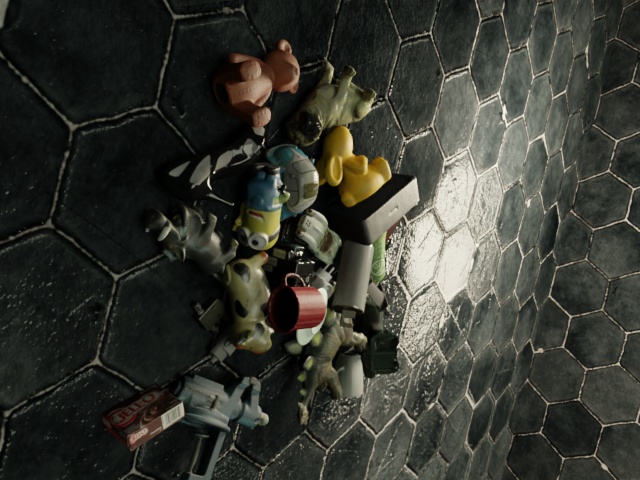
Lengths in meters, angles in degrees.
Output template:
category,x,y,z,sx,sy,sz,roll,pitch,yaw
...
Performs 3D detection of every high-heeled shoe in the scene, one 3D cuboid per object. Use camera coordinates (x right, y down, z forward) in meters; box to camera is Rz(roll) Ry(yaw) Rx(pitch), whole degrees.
category,x,y,z,sx,sy,sz,roll,pitch,yaw
high-heeled shoe,-0.192,-0.167,0.984,0.145,0.086,0.249,27,59,-19

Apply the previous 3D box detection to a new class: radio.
category,x,y,z,sx,sy,sz,roll,pitch,yaw
radio,0.128,-0.083,1.308,0.229,0.131,0.073,-38,128,-36

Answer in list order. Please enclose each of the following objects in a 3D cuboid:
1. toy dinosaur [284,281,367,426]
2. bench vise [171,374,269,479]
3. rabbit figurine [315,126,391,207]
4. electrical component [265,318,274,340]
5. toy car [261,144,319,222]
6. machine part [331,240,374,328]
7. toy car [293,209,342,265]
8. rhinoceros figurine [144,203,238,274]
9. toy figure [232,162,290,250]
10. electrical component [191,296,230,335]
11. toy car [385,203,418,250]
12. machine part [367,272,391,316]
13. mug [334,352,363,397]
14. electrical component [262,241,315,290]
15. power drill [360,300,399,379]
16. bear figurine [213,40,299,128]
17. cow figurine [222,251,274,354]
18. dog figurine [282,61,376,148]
category,x,y,z,sx,sy,sz,roll,pitch,yaw
toy dinosaur,0.027,0.215,1.311,0.198,0.105,0.471,46,56,-41
bench vise,-0.210,0.377,1.056,0.223,0.129,0.240,40,53,-39
rabbit figurine,0.053,-0.172,1.233,0.162,0.122,0.173,-36,114,-25
electrical component,-0.135,0.186,1.160,0.078,0.045,0.102,-36,128,-9
toy car,-0.055,-0.115,1.110,0.109,0.103,0.161,-18,113,-44
machine part,0.078,0.088,1.266,0.079,0.079,0.243,39,56,-48
toy car,-0.003,-0.004,1.219,0.073,0.056,0.201,-64,154,-13
rhinoceros figurine,-0.234,-0.004,0.968,0.112,0.073,0.190,-54,139,-8
toy figure,-0.110,-0.063,1.062,0.089,0.082,0.180,-8,117,-43
electrical component,-0.217,0.144,1.066,0.063,0.021,0.093,-51,134,-26
toy car,0.193,-0.067,1.451,0.089,0.053,0.202,42,73,-35
machine part,0.140,0.134,1.362,0.138,0.039,0.084,49,25,-46
mug,0.066,0.354,1.424,0.109,0.081,0.107,5,86,-46
electrical component,-0.074,0.072,1.137,0.058,0.115,0.134,-1,104,-51
power drill,0.152,0.285,1.420,0.207,0.086,0.231,-97,-174,-84
bear figurine,-0.094,-0.294,0.992,0.196,0.132,0.120,-29,125,-33
cow figurine,-0.142,0.132,1.068,0.127,0.085,0.194,-19,93,-38
dog figurine,0.019,-0.263,1.162,0.172,0.121,0.190,34,86,-37
